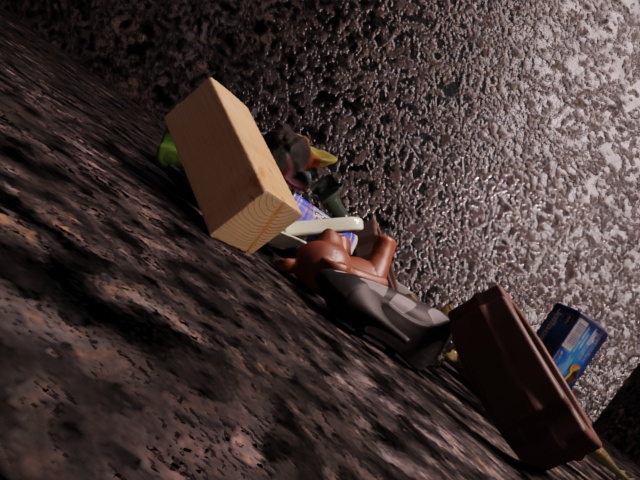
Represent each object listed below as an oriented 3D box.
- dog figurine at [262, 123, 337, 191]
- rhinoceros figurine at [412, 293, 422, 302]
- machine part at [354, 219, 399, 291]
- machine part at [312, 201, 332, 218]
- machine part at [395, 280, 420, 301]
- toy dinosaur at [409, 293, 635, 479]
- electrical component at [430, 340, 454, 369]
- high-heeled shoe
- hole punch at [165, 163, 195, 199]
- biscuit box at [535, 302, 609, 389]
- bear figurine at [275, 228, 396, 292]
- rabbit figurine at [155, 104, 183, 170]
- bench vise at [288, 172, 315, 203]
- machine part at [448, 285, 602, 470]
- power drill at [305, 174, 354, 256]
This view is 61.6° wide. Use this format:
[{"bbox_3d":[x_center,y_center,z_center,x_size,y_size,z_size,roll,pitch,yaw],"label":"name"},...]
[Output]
[{"bbox_3d":[-0.071,-0.107,0.875,0.219,0.108,0.191,19,-39,39],"label":"dog figurine"},{"bbox_3d":[0.219,0.171,1.204,0.112,0.073,0.190,34,4,-31],"label":"rhinoceros figurine"},{"bbox_3d":[0.108,0.047,1.053,0.179,0.056,0.179,-19,91,-80],"label":"machine part"},{"bbox_3d":[-0.002,-0.003,1.034,0.039,0.084,0.138,-105,171,-69],"label":"machine part"},{"bbox_3d":[0.143,0.117,1.175,0.079,0.079,0.243,34,3,-30],"label":"machine part"},{"bbox_3d":[0.325,0.247,0.931,0.472,0.105,0.198,43,2,34],"label":"toy dinosaur"},{"bbox_3d":[0.141,0.143,0.879,0.134,0.058,0.114,38,1,36],"label":"electrical component"},{"bbox_3d":[0.093,0.100,0.728,0.145,0.086,0.248,35,5,29],"label":"high-heeled shoe"},{"bbox_3d":[-0.170,-0.084,0.832,0.142,0.092,0.115,33,-29,6],"label":"hole punch"},{"bbox_3d":[0.331,0.193,0.790,0.059,0.202,0.063,33,2,-12],"label":"biscuit box"},{"bbox_3d":[0.026,0.027,0.798,0.120,0.132,0.195,-2,-23,29],"label":"bear figurine"},{"bbox_3d":[-0.210,-0.148,0.994,0.170,0.121,0.159,20,-15,-15],"label":"rabbit figurine"},{"bbox_3d":[-0.112,-0.137,1.276,0.240,0.128,0.224,-12,0,-33],"label":"bench vise"},{"bbox_3d":[0.249,0.172,0.669,0.200,0.087,0.202,38,24,-49],"label":"machine part"},{"bbox_3d":[0.062,-0.038,1.196,0.207,0.086,0.232,49,2,-32],"label":"power drill"}]
